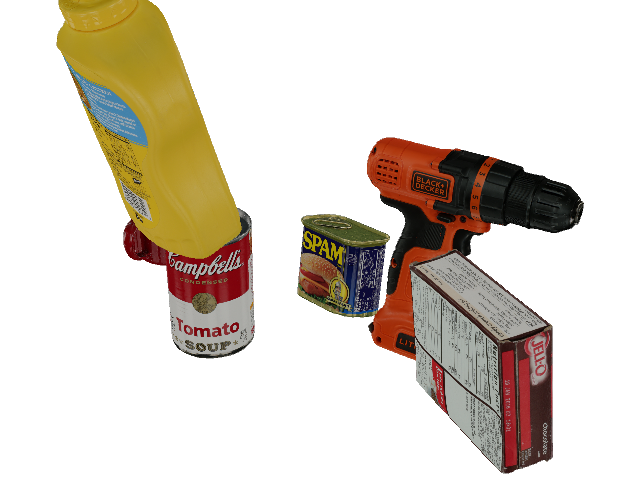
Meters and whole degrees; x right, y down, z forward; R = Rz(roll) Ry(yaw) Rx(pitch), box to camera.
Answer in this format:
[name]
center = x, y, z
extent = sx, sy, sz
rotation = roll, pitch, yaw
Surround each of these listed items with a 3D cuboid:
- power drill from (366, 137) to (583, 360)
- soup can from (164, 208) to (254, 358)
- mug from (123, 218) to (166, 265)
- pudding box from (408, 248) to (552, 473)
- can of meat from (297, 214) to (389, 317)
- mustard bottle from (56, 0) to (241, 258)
[power drill]
center = 0.118, 0.016, 0.896
extent = 0.185, 0.188, 0.057
rotation = 19, 25, 28
[soup can]
center = -0.086, 0.031, 0.829
extent = 0.068, 0.102, 0.068
rotation = 0, 28, 0
[mug]
center = -0.178, -0.020, 1.194
extent = 0.093, 0.081, 0.117
rotation = 18, 39, 23
[pudding box]
center = 0.094, 0.068, 0.631
extent = 0.039, 0.090, 0.114
rotation = -15, 27, -19
[can of meat]
center = 0.021, 0.026, 1.109
extent = 0.057, 0.084, 0.102
rotation = -6, 20, -36
[mustard bottle]
center = -0.106, -0.081, 0.617
extent = 0.058, 0.191, 0.096
rotation = -36, 48, -19
